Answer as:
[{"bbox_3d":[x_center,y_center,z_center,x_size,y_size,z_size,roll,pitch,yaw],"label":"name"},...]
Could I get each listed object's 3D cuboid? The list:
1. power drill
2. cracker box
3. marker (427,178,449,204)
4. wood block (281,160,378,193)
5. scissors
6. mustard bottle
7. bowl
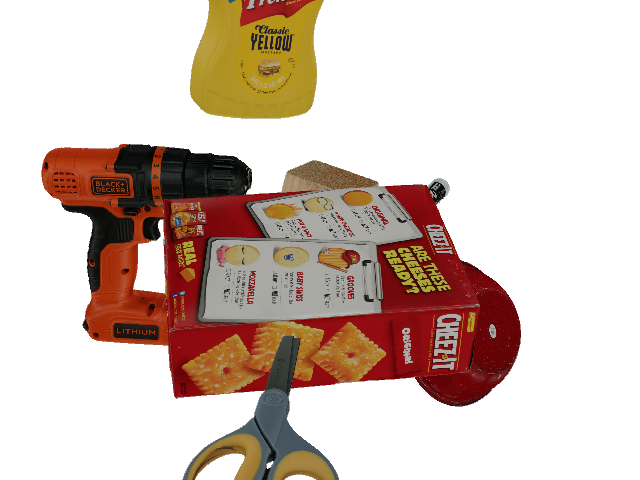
[{"bbox_3d":[-0.151,0.003,0.963,0.184,0.188,0.057,3,26,7],"label":"power drill"},{"bbox_3d":[-0.008,0.033,0.796,0.213,0.072,0.164,-4,35,-8],"label":"cracker box"},{"bbox_3d":[0.093,-0.034,0.961,0.020,0.020,0.121,0,16,22],"label":"marker"},{"bbox_3d":[-0.008,0.019,1.291,0.090,0.206,0.090,21,21,17],"label":"wood block"},{"bbox_3d":[-0.013,0.109,0.640,0.096,0.016,0.201,14,31,18],"label":"scissors"},{"bbox_3d":[-0.040,-0.188,0.794,0.096,0.192,0.058,-2,28,-23],"label":"mustard bottle"},{"bbox_3d":[0.166,0.099,1.155,0.161,0.162,0.055,0,-6,-37],"label":"bowl"}]
